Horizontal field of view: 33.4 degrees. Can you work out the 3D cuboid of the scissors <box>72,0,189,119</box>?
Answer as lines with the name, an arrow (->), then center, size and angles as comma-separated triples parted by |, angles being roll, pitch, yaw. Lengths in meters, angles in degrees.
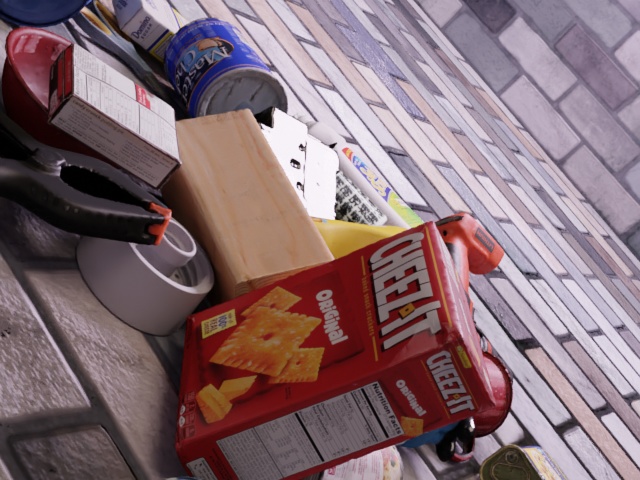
scissors -> -0.211, -0.197, 1.177 | 0.202, 0.016, 0.096 | 53, 19, 21

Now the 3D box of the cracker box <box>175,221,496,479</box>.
cracker box -> 0.004, 0.084, 0.775 | 0.164, 0.214, 0.072 | -94, 159, -60

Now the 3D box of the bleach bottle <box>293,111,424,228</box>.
bleach bottle -> 0.043, -0.069, 1.377 | 0.251, 0.068, 0.102 | 49, 20, 15

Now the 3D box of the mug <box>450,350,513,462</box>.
mug -> 0.137, 0.168, 1.092 | 0.081, 0.093, 0.117 | 12, 75, -49

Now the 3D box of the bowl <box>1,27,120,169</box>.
bowl -> -0.221, -0.111, 0.938 | 0.162, 0.055, 0.162 | 39, 21, -19

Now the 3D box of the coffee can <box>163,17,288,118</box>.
coffee can -> -0.107, -0.173, 1.186 | 0.102, 0.103, 0.140 | 29, 17, -38

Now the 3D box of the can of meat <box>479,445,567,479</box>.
can of meat -> 0.223, 0.262, 1.106 | 0.102, 0.057, 0.083 | 56, 20, 25

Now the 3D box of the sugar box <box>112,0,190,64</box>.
sugar box -> -0.168, -0.233, 1.277 | 0.176, 0.048, 0.093 | 34, 20, -35

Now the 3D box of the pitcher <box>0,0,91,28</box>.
pitcher -> -0.260, -0.309, 1.123 | 0.149, 0.145, 0.242 | 39, 18, -11

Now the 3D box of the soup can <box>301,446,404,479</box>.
soup can -> 0.008, 0.178, 0.824 | 0.102, 0.069, 0.068 | 22, 31, -47

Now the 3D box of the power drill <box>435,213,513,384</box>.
power drill -> 0.182, 0.076, 1.293 | 0.184, 0.057, 0.187 | 43, 42, -34

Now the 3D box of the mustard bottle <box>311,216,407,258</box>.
mustard bottle -> -0.007, 0.002, 1.058 | 0.191, 0.058, 0.096 | 10, -1, -14

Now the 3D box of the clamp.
clamp -> -0.215, -0.045, 0.790 | 0.210, 0.036, 0.164 | 26, 25, 0

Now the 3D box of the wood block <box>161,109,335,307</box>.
wood block -> -0.070, -0.013, 0.945 | 0.090, 0.091, 0.206 | -13, 48, -19

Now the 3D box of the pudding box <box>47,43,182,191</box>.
pudding box -> -0.171, -0.103, 0.887 | 0.113, 0.039, 0.090 | 31, 26, -30
